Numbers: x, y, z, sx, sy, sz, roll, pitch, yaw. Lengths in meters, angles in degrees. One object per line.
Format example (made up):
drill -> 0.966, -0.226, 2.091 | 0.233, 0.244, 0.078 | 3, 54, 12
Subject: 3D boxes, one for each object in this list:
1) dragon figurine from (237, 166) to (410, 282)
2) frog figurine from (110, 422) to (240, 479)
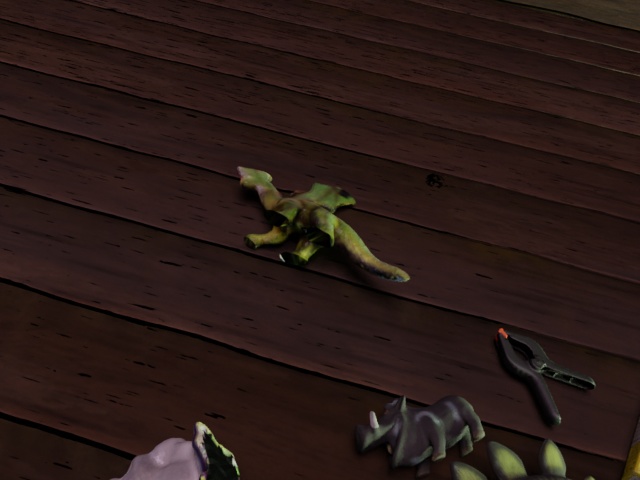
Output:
dragon figurine -> 0.003, -0.052, 1.033 | 0.411, 0.119, 0.248 | 21, 39, 9
frog figurine -> -0.188, 0.326, 0.656 | 0.159, 0.121, 0.140 | -33, 61, 9
